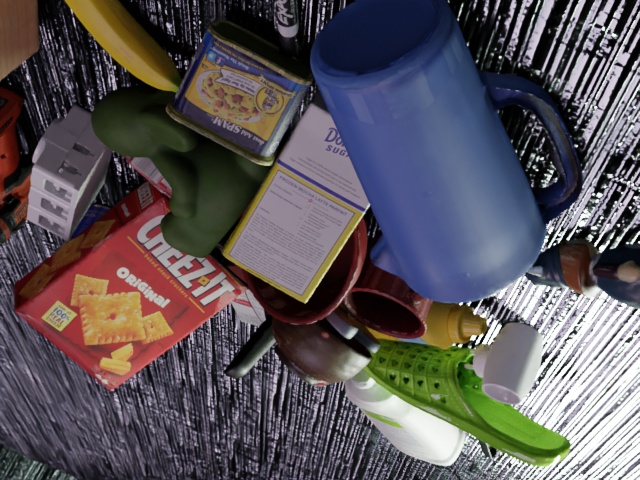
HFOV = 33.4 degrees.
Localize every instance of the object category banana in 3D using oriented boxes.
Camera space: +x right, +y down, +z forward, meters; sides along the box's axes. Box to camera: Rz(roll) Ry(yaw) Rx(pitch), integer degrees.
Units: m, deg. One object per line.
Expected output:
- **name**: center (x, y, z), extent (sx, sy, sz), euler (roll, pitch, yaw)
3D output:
- **banana**: center (-0.181, -0.198, 0.926), extent (0.070, 0.037, 0.197), euler (-7, 133, 50)

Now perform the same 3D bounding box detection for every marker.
- **marker**: center (-0.026, -0.186, 0.835), extent (0.020, 0.020, 0.121), euler (20, 153, 13)

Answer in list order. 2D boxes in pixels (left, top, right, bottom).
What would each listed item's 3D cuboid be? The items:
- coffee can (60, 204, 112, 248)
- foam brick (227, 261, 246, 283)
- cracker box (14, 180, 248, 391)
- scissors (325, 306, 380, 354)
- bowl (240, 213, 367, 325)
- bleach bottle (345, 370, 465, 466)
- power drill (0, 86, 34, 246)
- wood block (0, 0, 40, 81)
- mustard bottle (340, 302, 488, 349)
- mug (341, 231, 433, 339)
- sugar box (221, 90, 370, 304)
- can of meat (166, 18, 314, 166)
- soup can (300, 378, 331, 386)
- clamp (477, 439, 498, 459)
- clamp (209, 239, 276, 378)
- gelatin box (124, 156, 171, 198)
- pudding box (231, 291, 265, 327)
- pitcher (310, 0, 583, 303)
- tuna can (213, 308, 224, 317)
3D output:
- **coffee can**: center (-0.285, 0.040, 1.340), extent (0.103, 0.140, 0.103), euler (21, 153, 11)
- **foam brick**: center (-0.054, 0.010, 1.150), extent (0.053, 0.078, 0.051), euler (-5, 141, 46)
- **cracker box**: center (-0.214, 0.054, 1.222), extent (0.164, 0.214, 0.072), euler (49, -171, -32)
- **scissors**: center (0.008, 0.065, 1.154), extent (0.096, 0.016, 0.202), euler (40, -176, -26)
- **bowl**: center (-0.007, 0.001, 1.055), extent (0.162, 0.162, 0.055), euler (0, -179, 42)
- **bleach bottle**: center (0.101, 0.213, 1.351), extent (0.103, 0.068, 0.250), euler (12, 159, 29)
- **power drill**: center (-0.377, -0.068, 1.201), extent (0.057, 0.184, 0.188), euler (21, 144, 9)
- **wood block**: center (-0.305, -0.224, 0.917), extent (0.090, 0.090, 0.206), euler (40, 154, 6)
- **mustard bottle**: center (0.094, 0.086, 1.170), extent (0.192, 0.058, 0.096), euler (4, 165, 37)
- **mug**: center (0.085, 0.040, 1.075), extent (0.093, 0.081, 0.117), euler (37, 152, -21)
- **sugar box**: center (-0.008, -0.037, 0.959), extent (0.093, 0.048, 0.176), euler (30, 114, -6)
- **can of meat**: center (-0.065, -0.125, 0.897), extent (0.102, 0.057, 0.084), euler (28, 114, -5)
- **soup can**: center (0.011, 0.138, 1.335), extent (0.068, 0.068, 0.102), euler (29, 153, -5)
- **clamp**: center (0.209, 0.236, 1.369), extent (0.171, 0.039, 0.120), euler (38, 145, -15)
- **clamp**: center (-0.047, 0.084, 1.202), extent (0.209, 0.164, 0.036), euler (15, 147, -43)
- **gelatin box**: center (-0.166, -0.071, 1.122), extent (0.089, 0.030, 0.073), euler (40, 180, -25)
- **pudding box**: center (-0.067, 0.073, 1.321), extent (0.090, 0.039, 0.113), euler (15, 153, 22)
- **pitcher**: center (0.094, -0.075, 0.827), extent (0.145, 0.149, 0.242), euler (24, 155, 41)
- **tuna can**: center (-0.160, 0.065, 1.393), extent (0.086, 0.033, 0.086), euler (21, 153, 11)
